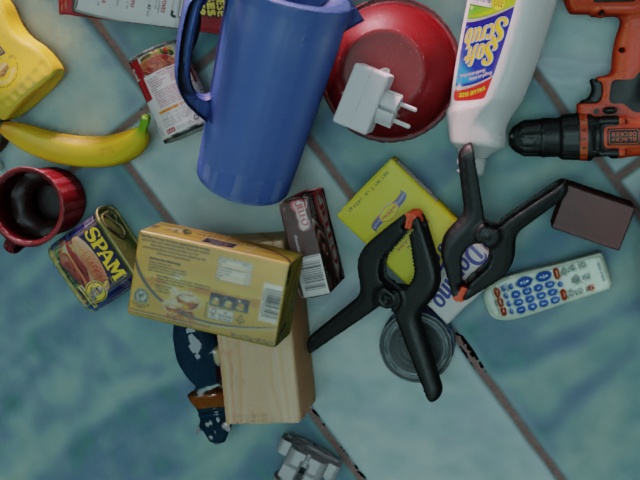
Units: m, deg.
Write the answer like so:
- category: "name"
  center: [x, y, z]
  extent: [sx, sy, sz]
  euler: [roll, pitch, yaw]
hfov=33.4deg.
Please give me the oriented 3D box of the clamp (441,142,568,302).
- category: "clamp"
  center: [0.189, -0.011, 1.139]
  extent: [0.120, 0.039, 0.171]
  euler: [14, 110, 5]

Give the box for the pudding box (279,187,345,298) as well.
- category: "pudding box"
  center: [-0.008, 0.002, 1.198]
  extent: [0.039, 0.090, 0.113]
  euler: [-10, 97, 14]

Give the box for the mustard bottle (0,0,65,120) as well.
- category: "mustard bottle"
  center: [-0.394, -0.242, 1.255]
  extent: [0.096, 0.058, 0.191]
  euler: [-38, 89, 17]

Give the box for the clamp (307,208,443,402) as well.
- category: "clamp"
  center: [0.070, 0.064, 1.180]
  extent: [0.165, 0.036, 0.210]
  euler: [13, 108, 20]

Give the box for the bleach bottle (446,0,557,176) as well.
- category: "bleach bottle"
  center: [0.190, -0.190, 1.129]
  extent: [0.103, 0.067, 0.251]
  euler: [25, 109, 49]

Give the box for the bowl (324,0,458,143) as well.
- category: "bowl"
  center: [0.073, -0.186, 1.171]
  extent: [0.162, 0.055, 0.162]
  euler: [2, 99, 12]

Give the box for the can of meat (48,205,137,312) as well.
- category: "can of meat"
  center: [-0.261, 0.024, 1.270]
  extent: [0.084, 0.057, 0.102]
  euler: [-33, 91, 17]

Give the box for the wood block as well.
- category: "wood block"
  center: [-0.065, 0.098, 1.224]
  extent: [0.090, 0.090, 0.206]
  euler: [-3, 97, 12]

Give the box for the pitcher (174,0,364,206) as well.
- category: "pitcher"
  center: [-0.067, -0.164, 1.140]
  extent: [0.149, 0.144, 0.243]
  euler: [28, 120, 19]

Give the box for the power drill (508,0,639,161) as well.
- category: "power drill"
  center: [0.292, -0.177, 1.129]
  extent: [0.184, 0.057, 0.188]
  euler: [-1, 101, 8]

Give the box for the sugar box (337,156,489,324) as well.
- category: "sugar box"
  center: [0.113, 0.000, 1.196]
  extent: [0.176, 0.048, 0.093]
  euler: [44, 104, 3]

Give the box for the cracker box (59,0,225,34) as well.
- category: "cracker box"
  center: [-0.179, -0.323, 1.184]
  extent: [0.214, 0.072, 0.164]
  euler: [8, 110, 9]

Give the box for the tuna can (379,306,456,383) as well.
- category: "tuna can"
  center: [0.111, 0.119, 1.221]
  extent: [0.086, 0.033, 0.086]
  euler: [2, 99, 11]

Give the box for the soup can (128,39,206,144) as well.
- category: "soup can"
  center: [-0.167, -0.169, 1.215]
  extent: [0.068, 0.068, 0.102]
  euler: [-22, 94, 13]

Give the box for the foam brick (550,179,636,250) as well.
- category: "foam brick"
  center: [0.294, -0.028, 1.152]
  extent: [0.078, 0.053, 0.051]
  euler: [20, 102, 7]

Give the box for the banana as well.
- category: "banana"
  center: [-0.278, -0.116, 1.255]
  extent: [0.198, 0.037, 0.069]
  euler: [-2, 122, 16]

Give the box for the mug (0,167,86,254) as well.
- category: "mug"
  center: [-0.335, -0.033, 1.262]
  extent: [0.093, 0.081, 0.117]
  euler: [32, 103, 5]
